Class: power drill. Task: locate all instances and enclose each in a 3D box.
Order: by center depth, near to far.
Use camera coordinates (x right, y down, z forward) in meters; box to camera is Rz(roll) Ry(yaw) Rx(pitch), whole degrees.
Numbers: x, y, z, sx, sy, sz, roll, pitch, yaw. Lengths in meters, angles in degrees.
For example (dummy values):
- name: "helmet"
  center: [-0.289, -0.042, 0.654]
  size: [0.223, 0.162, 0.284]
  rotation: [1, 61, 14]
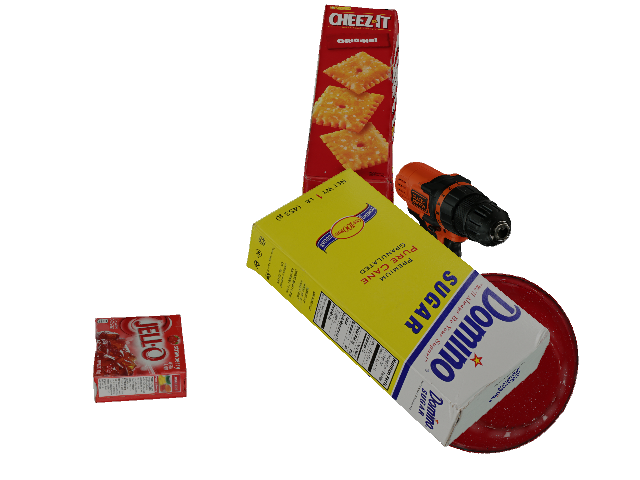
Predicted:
- name: "power drill"
  center: [0.142, 0.023, 1.123]
  size: [0.057, 0.188, 0.185]
  rotation: [-13, 25, -20]

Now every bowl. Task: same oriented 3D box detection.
- name: "bowl"
  center: [0.153, 0.111, 0.912]
  size: [0.162, 0.162, 0.055]
  rotation: [0, 5, -8]

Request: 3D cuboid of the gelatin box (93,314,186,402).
- name: "gelatin box"
  center: [-0.149, 0.095, 0.877]
  size: [0.073, 0.030, 0.089]
  rotation: [-2, 28, -9]

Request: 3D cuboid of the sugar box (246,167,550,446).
- name: "sugar box"
  center: [0.046, 0.035, 0.663]
  size: [0.176, 0.048, 0.093]
  rotation: [39, 52, 25]

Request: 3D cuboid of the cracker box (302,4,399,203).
- name: "cracker box"
  center: [0.028, -0.068, 0.896]
  size: [0.072, 0.213, 0.164]
  rotation: [4, -42, 3]
